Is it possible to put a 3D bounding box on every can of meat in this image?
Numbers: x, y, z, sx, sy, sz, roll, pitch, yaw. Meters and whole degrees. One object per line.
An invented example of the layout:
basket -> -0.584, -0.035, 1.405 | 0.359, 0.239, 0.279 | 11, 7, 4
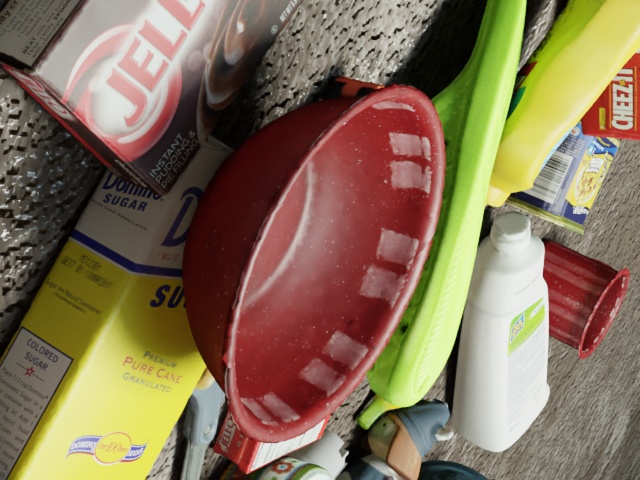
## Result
can of meat -> 0.196, -0.056, 0.864 | 0.102, 0.057, 0.084 | 11, 104, -63

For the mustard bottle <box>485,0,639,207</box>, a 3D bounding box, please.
mustard bottle -> 0.149, -0.092, 0.714 | 0.192, 0.058, 0.096 | -55, -176, 22

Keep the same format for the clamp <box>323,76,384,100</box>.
clamp -> -0.004, 0.001, 0.558 | 0.120, 0.039, 0.171 | -18, 118, -66

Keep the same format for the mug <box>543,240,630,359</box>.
mug -> 0.238, 0.046, 1.005 | 0.117, 0.082, 0.093 | -35, 143, -42

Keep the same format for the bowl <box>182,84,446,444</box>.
bowl -> -0.009, 0.003, 0.458 | 0.161, 0.055, 0.162 | -41, 145, -39

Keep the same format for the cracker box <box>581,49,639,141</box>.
cracker box -> 0.271, -0.187, 0.820 | 0.213, 0.072, 0.164 | -33, 124, -45

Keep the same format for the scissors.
scissors -> -0.054, 0.087, 0.598 | 0.096, 0.016, 0.202 | -43, 151, -38

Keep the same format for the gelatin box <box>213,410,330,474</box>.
gelatin box -> -0.020, 0.094, 0.651 | 0.089, 0.030, 0.073 | -9, 124, -58

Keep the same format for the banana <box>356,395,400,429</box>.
banana -> 0.077, 0.052, 0.774 | 0.069, 0.037, 0.198 | -27, 137, -51

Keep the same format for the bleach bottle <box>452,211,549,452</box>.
bleach bottle -> 0.161, 0.072, 0.917 | 0.102, 0.068, 0.251 | -43, 146, -33

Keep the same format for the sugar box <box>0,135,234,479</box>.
sugar box -> -0.083, 0.038, 0.468 | 0.176, 0.048, 0.093 | -60, 153, -2

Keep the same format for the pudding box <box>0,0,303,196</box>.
pudding box -> -0.059, -0.085, 0.396 | 0.113, 0.039, 0.090 | -58, 149, -11
